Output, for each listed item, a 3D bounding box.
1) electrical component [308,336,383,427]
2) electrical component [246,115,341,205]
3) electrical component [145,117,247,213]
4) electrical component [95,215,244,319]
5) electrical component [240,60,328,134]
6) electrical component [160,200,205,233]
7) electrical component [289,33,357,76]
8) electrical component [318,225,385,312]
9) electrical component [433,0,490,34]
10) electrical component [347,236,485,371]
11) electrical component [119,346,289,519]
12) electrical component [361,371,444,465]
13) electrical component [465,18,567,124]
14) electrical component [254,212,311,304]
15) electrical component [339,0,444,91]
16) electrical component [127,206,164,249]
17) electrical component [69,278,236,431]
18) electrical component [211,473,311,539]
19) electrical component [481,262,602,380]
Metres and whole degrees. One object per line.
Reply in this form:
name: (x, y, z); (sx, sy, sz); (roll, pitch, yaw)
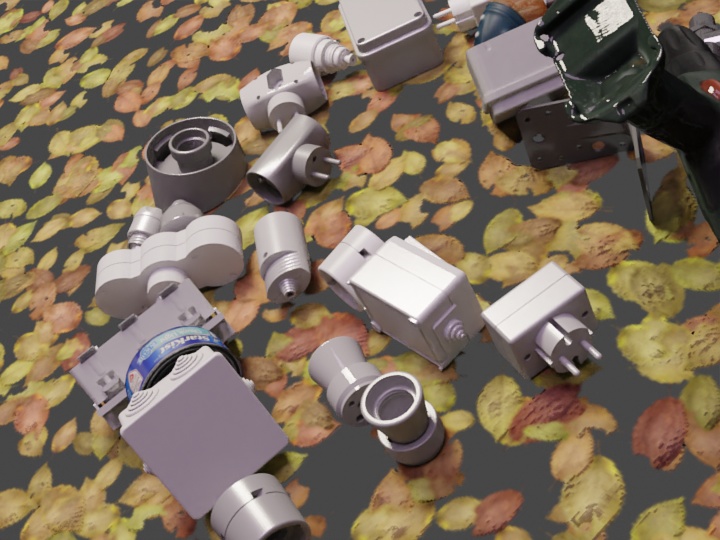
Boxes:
electrical component: (-0.007, 0.082, 0.789); (0.045, 0.045, 0.055); (-35, 44, -5)
electrical component: (-0.052, -0.098, 0.982); (0.079, 0.043, 0.077); (17, 60, 37)
electrical component: (-0.160, -0.101, 1.046); (0.099, 0.064, 0.099); (-6, 44, 5)
electrical component: (-0.166, 0.010, 0.936); (0.138, 0.052, 0.073); (-20, 44, 10)
electrical component: (-0.073, -0.161, 1.052); (0.077, 0.043, 0.079); (-21, 43, 9)
electrical component: (-0.163, -0.042, 0.990); (0.048, 0.048, 0.062); (-26, 36, 4)
electrical component: (-0.036, -0.216, 1.087); (0.078, 0.040, 0.040); (17, 60, 38)
electrical component: (0.000, 0.000, 0.856); (0.047, 0.055, 0.055); (-45, 45, -11)
electrical component: (0.108, -0.253, 1.040); (0.077, 0.047, 0.065); (-20, 44, 11)
electrical component: (0.050, 0.024, 0.800); (0.061, 0.061, 0.096); (-45, 45, -16)
electrical component: (-0.115, 0.115, 0.777); (0.100, 0.099, 0.048); (-39, 17, -10)
electrical component: (0.031, 0.103, 0.741); (0.045, 0.055, 0.045); (-15, 45, 15)
electrical component: (0.134, -0.164, 0.896); (0.078, 0.057, 0.113); (-23, 1, 7)
electrical component: (-0.064, -0.007, 0.903); (0.043, 0.043, 0.081); (-22, 43, 8)
electrical component: (0.029, -0.240, 1.062); (0.078, 0.057, 0.113); (-24, 43, 6)
electrical component: (-0.201, -0.028, 1.003); (0.035, 0.035, 0.061); (-2, 53, 27)
electrical component: (-0.168, 0.065, 0.868); (0.121, 0.063, 0.079); (-39, 3, -10)
electrical component: (-0.066, 0.174, 0.728); (0.055, 0.055, 0.047); (-39, 47, -10)
electrical component: (0.136, 0.045, 0.745); (0.066, 0.047, 0.076); (-36, 43, -6)
